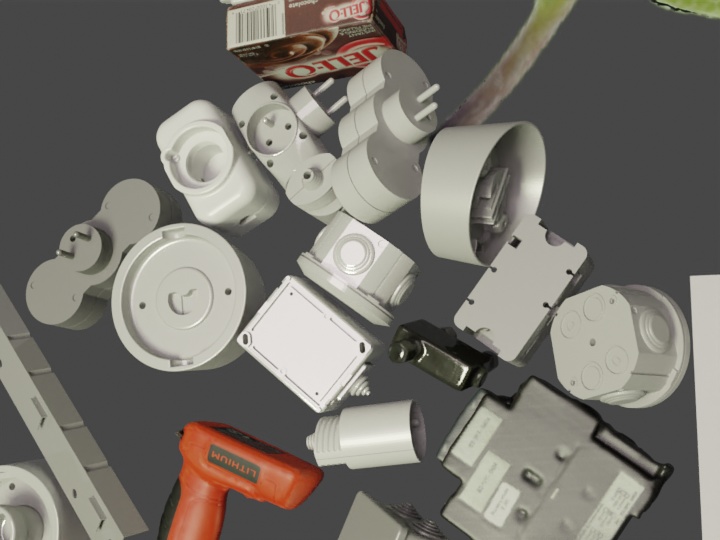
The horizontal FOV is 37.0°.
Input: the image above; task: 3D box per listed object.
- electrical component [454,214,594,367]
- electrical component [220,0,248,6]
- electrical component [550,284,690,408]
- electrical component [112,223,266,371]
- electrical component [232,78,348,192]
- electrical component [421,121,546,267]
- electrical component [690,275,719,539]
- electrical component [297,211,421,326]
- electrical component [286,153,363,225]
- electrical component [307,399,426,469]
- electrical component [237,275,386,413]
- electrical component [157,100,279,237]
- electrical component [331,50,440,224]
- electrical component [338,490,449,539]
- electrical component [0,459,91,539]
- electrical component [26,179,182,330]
[{"bbox_3d":[0.113,0.016,0.728,0.050,0.056,0.089,36,92,20],"label":"electrical component"},{"bbox_3d":[-0.092,-0.230,0.845,0.077,0.047,0.065,-4,79,18],"label":"electrical component"},{"bbox_3d":[0.166,0.048,0.692,0.080,0.051,0.080,-12,75,52],"label":"electrical component"},{"bbox_3d":[-0.122,0.024,0.802,0.108,0.060,0.108,-3,80,18],"label":"electrical component"},{"bbox_3d":[-0.045,-0.111,0.809,0.079,0.044,0.077,-39,71,9],"label":"electrical component"},{"bbox_3d":[0.083,-0.052,0.730,0.064,0.099,0.099,6,82,25],"label":"electrical component"},{"bbox_3d":[0.263,0.098,0.661,0.105,0.060,0.186,-3,79,18],"label":"electrical component"},{"bbox_3d":[0.000,0.000,0.756,0.080,0.080,0.051,34,87,21],"label":"electrical component"},{"bbox_3d":[-0.024,-0.058,0.773,0.043,0.081,0.043,-3,79,18],"label":"electrical component"},{"bbox_3d":[0.002,0.117,0.753,0.081,0.043,0.043,-9,78,17],"label":"electrical component"},{"bbox_3d":[-0.027,0.057,0.768,0.096,0.061,0.061,40,95,13],"label":"electrical component"},{"bbox_3d":[-0.110,-0.078,0.817,0.054,0.059,0.095,-33,72,10],"label":"electrical component"},{"bbox_3d":[0.028,-0.102,0.743,0.074,0.052,0.138,-32,36,38],"label":"electrical component"},{"bbox_3d":[0.016,0.203,0.706,0.048,0.100,0.099,24,86,-18],"label":"electrical component"},{"bbox_3d":[-0.261,0.198,0.816,0.108,0.060,0.108,-3,79,17],"label":"electrical component"},{"bbox_3d":[-0.206,-0.014,0.829,0.138,0.074,0.052,-46,70,6],"label":"electrical component"}]
